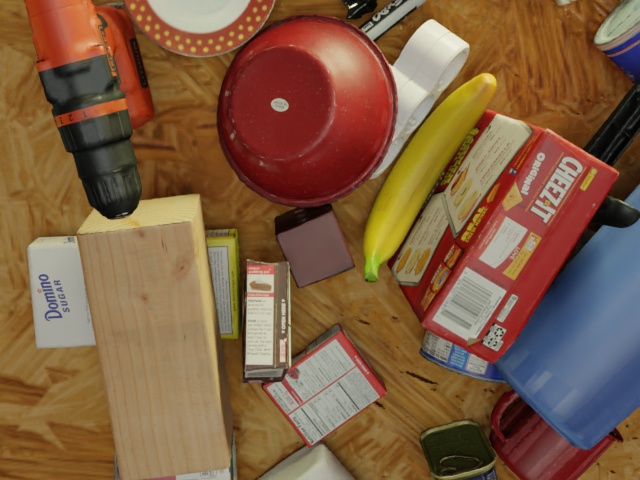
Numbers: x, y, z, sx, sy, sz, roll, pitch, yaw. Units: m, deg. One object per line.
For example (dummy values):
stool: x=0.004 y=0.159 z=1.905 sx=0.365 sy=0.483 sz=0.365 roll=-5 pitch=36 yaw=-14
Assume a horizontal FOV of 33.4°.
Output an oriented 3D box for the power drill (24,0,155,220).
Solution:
power drill: x=-0.168 y=-0.115 z=0.819 sx=0.057 sy=0.187 sz=0.184 roll=-14 pitch=100 yaw=-2

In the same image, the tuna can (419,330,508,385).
tuna can: x=0.131 y=0.094 z=0.924 sx=0.086 sy=0.086 sz=0.034 roll=15 pitch=97 yaw=-6

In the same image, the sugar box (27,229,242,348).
sugar box: x=-0.157 y=0.041 z=0.921 sx=0.176 sy=0.048 sz=0.093 roll=-1 pitch=102 yaw=1

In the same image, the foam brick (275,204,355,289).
foam brick: x=-0.006 y=0.001 z=0.904 sx=0.053 sy=0.078 sz=0.051 roll=-22 pitch=102 yaw=1

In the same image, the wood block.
wood block: x=-0.128 y=0.077 z=0.859 sx=0.090 sy=0.091 sz=0.206 roll=-7 pitch=106 yaw=0

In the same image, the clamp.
clamp: x=0.206 y=-0.035 z=0.855 sx=0.036 sy=0.164 sz=0.210 roll=32 pitch=141 yaw=-7

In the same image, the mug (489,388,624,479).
mug: x=0.196 y=0.167 z=0.936 sx=0.117 sy=0.093 sz=0.081 roll=34 pitch=102 yaw=-31

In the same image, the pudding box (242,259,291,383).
pudding box: x=-0.046 y=0.070 z=0.886 sx=0.039 sy=0.113 sz=0.090 roll=1 pitch=78 yaw=-7

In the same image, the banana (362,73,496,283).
banana: x=0.087 y=-0.054 z=0.904 sx=0.037 sy=0.070 sz=0.198 roll=27 pitch=94 yaw=-25

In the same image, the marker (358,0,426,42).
marker: x=0.061 y=-0.189 z=0.895 sx=0.121 sy=0.020 sz=0.020 roll=-38 pitch=100 yaw=-3

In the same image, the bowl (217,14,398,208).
bowl: x=-0.021 y=-0.108 z=0.863 sx=0.162 sy=0.055 sz=0.162 roll=0 pitch=89 yaw=20

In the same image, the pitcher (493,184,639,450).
pitcher: x=0.259 y=0.051 z=0.843 sx=0.149 sy=0.145 sz=0.243 roll=44 pitch=94 yaw=7

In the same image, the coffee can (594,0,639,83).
coffee can: x=0.312 y=-0.149 z=0.879 sx=0.140 sy=0.103 sz=0.103 roll=43 pitch=96 yaw=-10

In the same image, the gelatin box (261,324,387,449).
gelatin box: x=0.003 y=0.130 z=0.953 sx=0.089 sy=0.030 sz=0.073 roll=-36 pitch=102 yaw=4

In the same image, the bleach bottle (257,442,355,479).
bleach bottle: x=0.039 y=0.307 z=0.972 sx=0.102 sy=0.068 sz=0.251 roll=-36 pitch=103 yaw=4

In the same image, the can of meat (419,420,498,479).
can of meat: x=0.129 y=0.220 z=0.940 sx=0.057 sy=0.102 sz=0.084 roll=-14 pitch=103 yaw=0

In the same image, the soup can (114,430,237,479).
soup can: x=-0.126 y=0.202 z=0.940 sx=0.102 sy=0.068 sz=0.068 roll=-3 pitch=101 yaw=-3

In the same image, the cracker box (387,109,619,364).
cracker box: x=0.133 y=-0.012 z=0.839 sx=0.072 sy=0.214 sz=0.164 roll=30 pitch=98 yaw=-8
